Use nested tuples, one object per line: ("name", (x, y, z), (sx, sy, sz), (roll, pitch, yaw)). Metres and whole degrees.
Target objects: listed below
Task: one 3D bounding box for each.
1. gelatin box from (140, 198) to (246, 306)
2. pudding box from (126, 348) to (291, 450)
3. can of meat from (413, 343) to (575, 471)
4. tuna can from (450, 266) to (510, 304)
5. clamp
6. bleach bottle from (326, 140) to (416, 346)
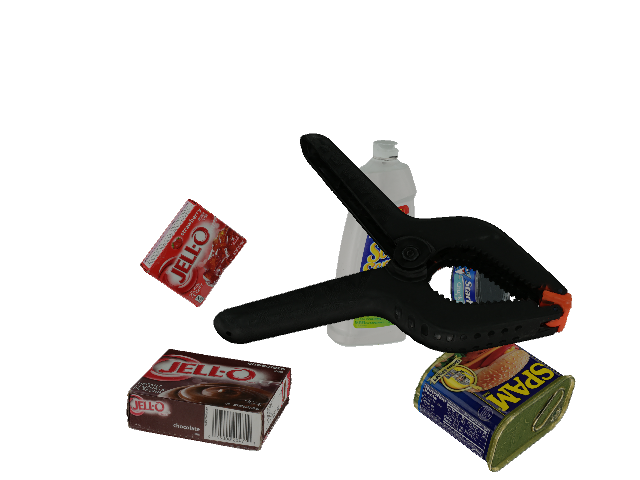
("gelatin box", (-0.132, 0.013, 1.115), (0.073, 0.089, 0.030), (38, -4, -30))
("pudding box", (-0.089, 0.127, 0.868), (0.113, 0.039, 0.090), (9, 19, 11))
("can of meat", (0.137, 0.122, 0.849), (0.101, 0.057, 0.084), (-26, 46, -37))
("tuna can", (0.174, 0.048, 1.158), (0.034, 0.086, 0.086), (1, 0, 34))
("clamp", (0.047, 0.025, 0.665), (0.210, 0.164, 0.036), (22, -30, 16))
("bleach bottle", (0.065, 0.002, 1.322), (0.102, 0.251, 0.068), (-3, 16, -19))
